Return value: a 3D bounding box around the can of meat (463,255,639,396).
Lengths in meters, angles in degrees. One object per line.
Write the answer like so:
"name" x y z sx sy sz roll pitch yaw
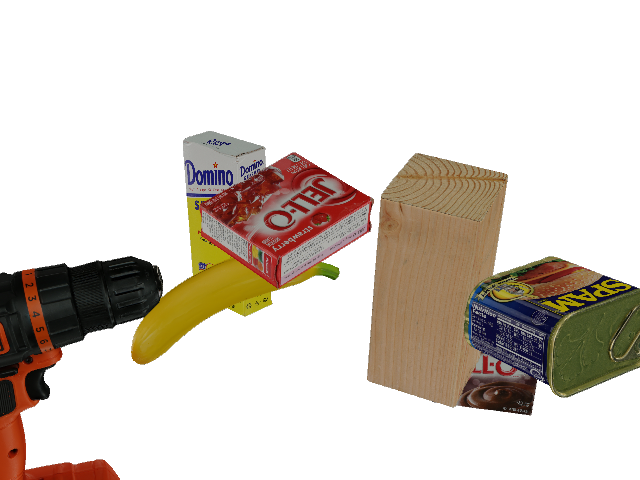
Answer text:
"can of meat" 0.158 0.053 0.705 0.101 0.057 0.084 -15 24 -32

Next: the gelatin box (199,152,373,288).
"gelatin box" -0.021 -0.016 0.687 0.073 0.030 0.089 33 49 32

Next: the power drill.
"power drill" -0.180 0.105 0.689 0.184 0.188 0.057 -12 26 -9

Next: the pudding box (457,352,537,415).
"pudding box" 0.180 0.136 1.159 0.113 0.090 0.039 6 23 4

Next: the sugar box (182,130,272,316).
"sugar box" -0.097 -0.018 1.111 0.048 0.176 0.093 -23 30 -38

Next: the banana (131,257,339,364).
"banana" -0.085 0.051 0.882 0.198 0.037 0.069 -23 -51 14

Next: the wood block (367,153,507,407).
"wood block" 0.104 0.038 0.975 0.091 0.206 0.090 15 36 19
